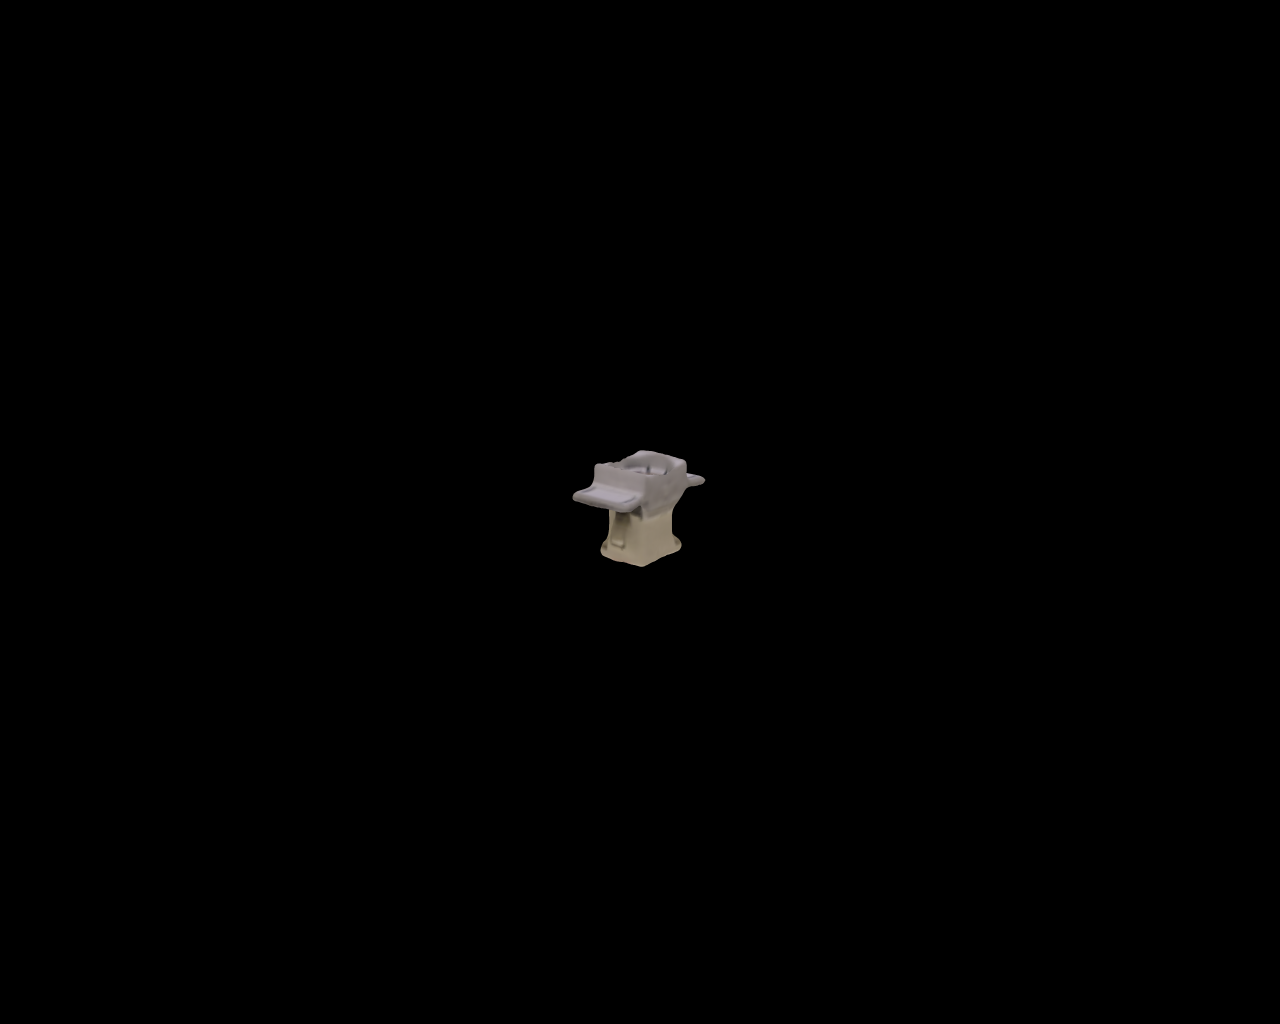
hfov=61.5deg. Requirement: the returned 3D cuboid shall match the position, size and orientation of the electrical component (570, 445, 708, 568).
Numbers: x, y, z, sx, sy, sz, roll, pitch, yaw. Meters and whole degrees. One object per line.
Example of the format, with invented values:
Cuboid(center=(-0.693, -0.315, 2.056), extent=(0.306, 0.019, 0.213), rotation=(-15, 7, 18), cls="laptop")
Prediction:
Cuboid(center=(0.001, -0.003, 0.650), extent=(0.042, 0.063, 0.081), rotation=(14, 22, 38), cls="electrical component")
